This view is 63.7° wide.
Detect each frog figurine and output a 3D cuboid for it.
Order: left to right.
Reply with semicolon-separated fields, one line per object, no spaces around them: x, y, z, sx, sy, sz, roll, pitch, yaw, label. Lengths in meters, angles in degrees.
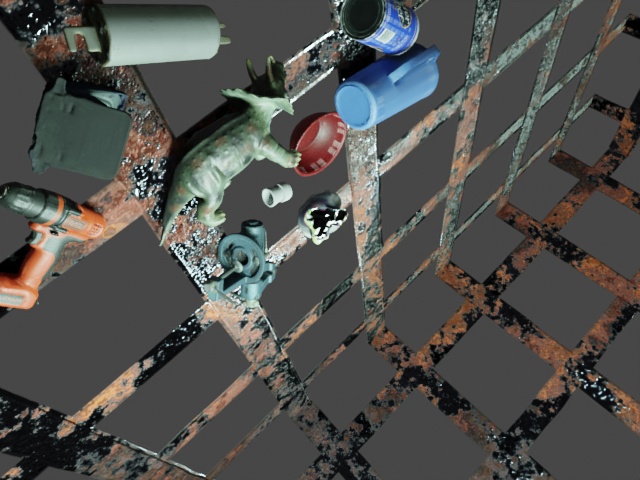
0.004;-0.068;1.342;0.122;0.136;0.161;24;12;-7;frog figurine
